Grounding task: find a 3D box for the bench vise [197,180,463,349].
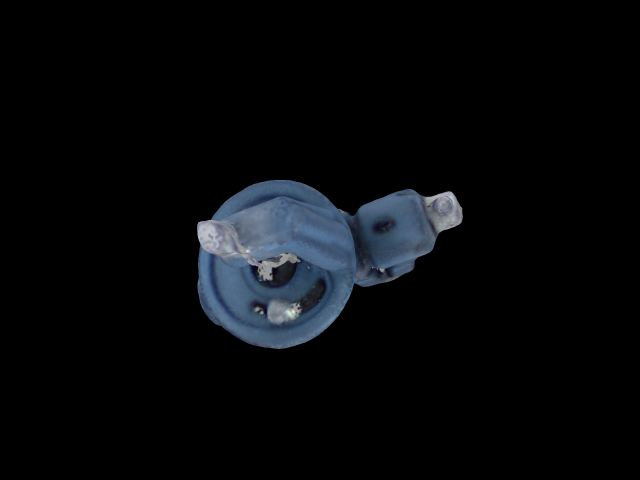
[{"bbox_3d":[-0.003,-0.008,0.402,0.207,0.220,0.121,-35,80,-7],"label":"bench vise"}]
